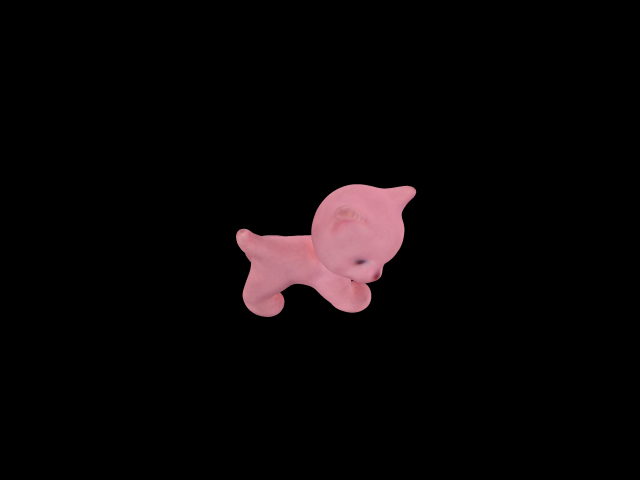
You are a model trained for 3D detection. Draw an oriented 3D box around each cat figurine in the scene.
[{"bbox_3d":[0.004,0.001,0.400,0.128,0.118,0.067,-5,62,-2],"label":"cat figurine"}]
